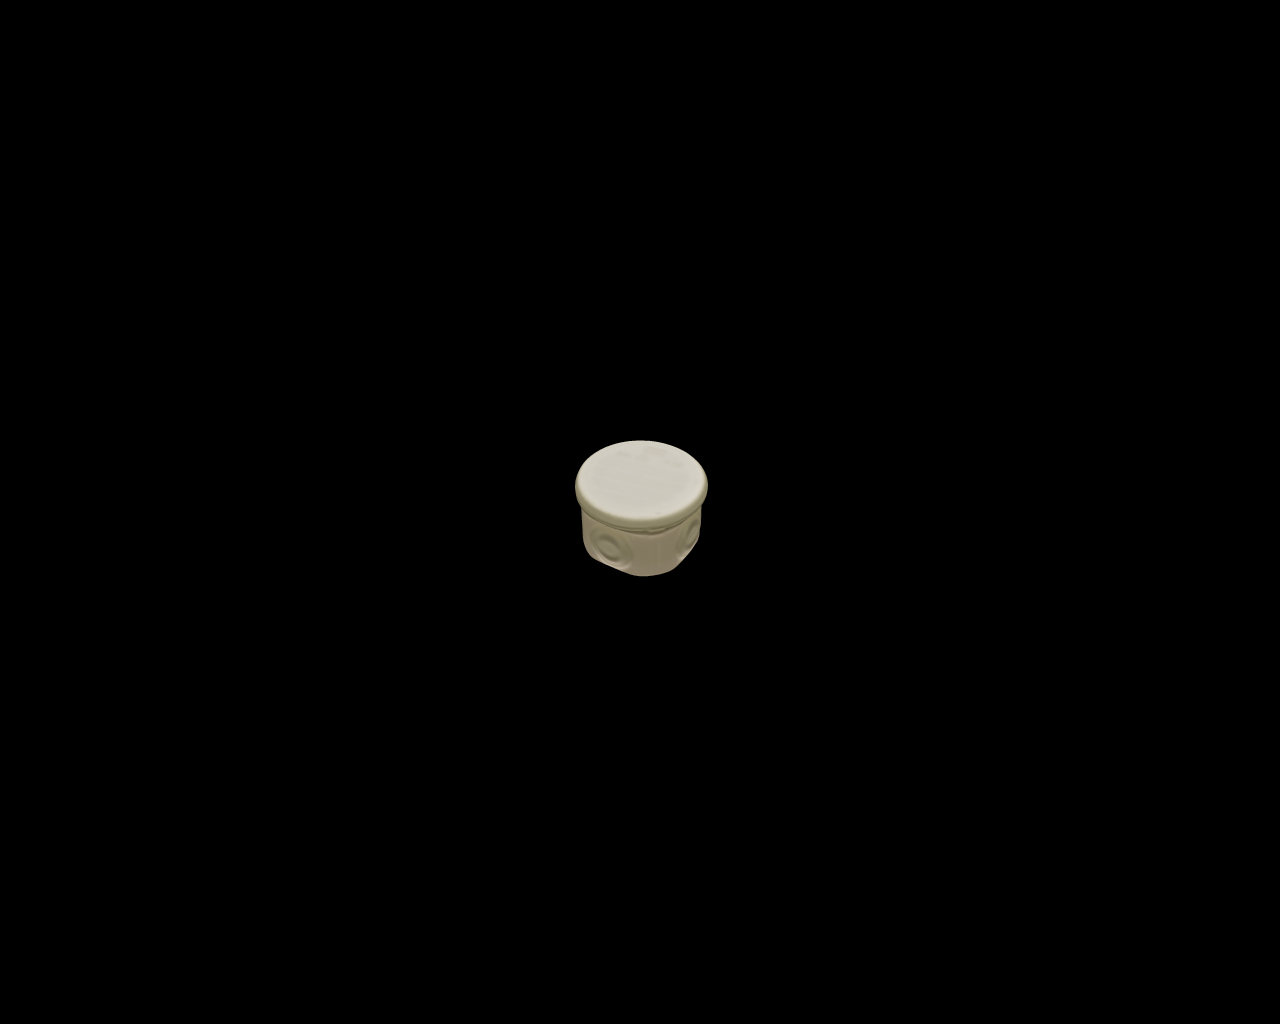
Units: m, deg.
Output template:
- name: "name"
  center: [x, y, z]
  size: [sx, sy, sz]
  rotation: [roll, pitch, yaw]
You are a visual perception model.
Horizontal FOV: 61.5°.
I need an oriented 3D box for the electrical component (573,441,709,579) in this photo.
- name: "electrical component"
  center: [0.001, -0.003, 0.650]
  size: [0.080, 0.050, 0.080]
  rotation: [0, 41, 0]
